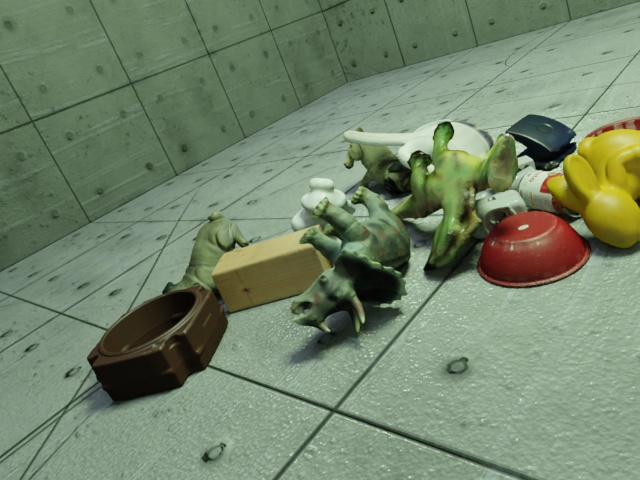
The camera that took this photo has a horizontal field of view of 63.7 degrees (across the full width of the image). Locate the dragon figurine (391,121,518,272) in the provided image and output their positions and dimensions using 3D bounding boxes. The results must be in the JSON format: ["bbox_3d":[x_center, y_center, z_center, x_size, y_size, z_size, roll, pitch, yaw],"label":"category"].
[{"bbox_3d":[0.202,-0.056,0.876,0.402,0.122,0.248,-53,13,51],"label":"dragon figurine"}]

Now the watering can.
[{"bbox_3d":[0.245,-0.212,1.169,0.350,0.101,0.228,28,39,27],"label":"watering can"}]

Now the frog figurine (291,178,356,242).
[{"bbox_3d":[0.003,-0.053,1.049,0.137,0.157,0.125,-18,19,11],"label":"frog figurine"}]
